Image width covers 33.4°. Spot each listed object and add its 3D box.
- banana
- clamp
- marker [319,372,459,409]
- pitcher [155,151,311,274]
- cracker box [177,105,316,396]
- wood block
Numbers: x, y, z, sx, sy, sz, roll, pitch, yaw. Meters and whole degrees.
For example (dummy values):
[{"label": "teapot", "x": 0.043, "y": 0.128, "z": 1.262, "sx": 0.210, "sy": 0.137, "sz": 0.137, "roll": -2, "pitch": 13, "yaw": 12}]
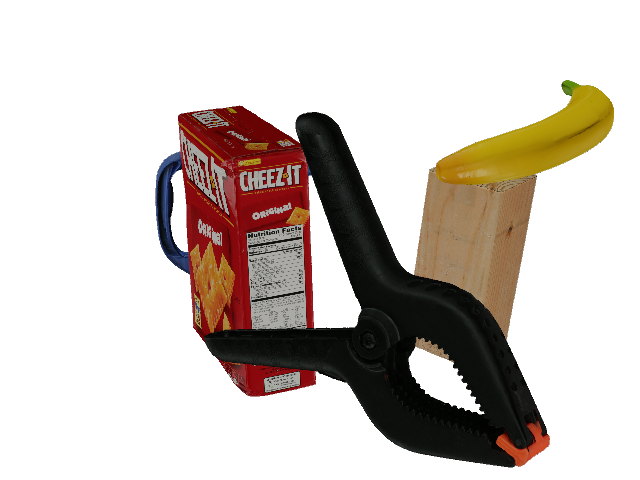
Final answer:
[{"label": "banana", "x": 0.167, "y": -0.078, "z": 0.795, "sx": 0.070, "sy": 0.037, "sz": 0.197, "roll": 4, "pitch": 25, "yaw": 43}, {"label": "clamp", "x": 0.034, "y": 0.039, "z": 0.567, "sx": 0.210, "sy": 0.165, "sz": 0.036, "roll": 31, "pitch": 26, "yaw": 28}, {"label": "marker", "x": 0.050, "y": 0.109, "z": 0.770, "sx": 0.121, "sy": 0.020, "sz": 0.020, "roll": 23, "pitch": 8, "yaw": 21}, {"label": "pitcher", "x": -0.104, "y": -0.001, "z": 1.284, "sx": 0.149, "sy": 0.243, "sz": 0.144, "roll": 19, "pitch": 26, "yaw": 29}, {"label": "cracker box", "x": -0.068, "y": 0.006, "z": 0.931, "sx": 0.072, "sy": 0.214, "sz": 0.164, "roll": -10, "pitch": 22, "yaw": -20}, {"label": "wood block", "x": 0.164, "y": 0.022, "z": 1.177, "sx": 0.090, "sy": 0.206, "sz": 0.090, "roll": 20, "pitch": 26, "yaw": 31}]
